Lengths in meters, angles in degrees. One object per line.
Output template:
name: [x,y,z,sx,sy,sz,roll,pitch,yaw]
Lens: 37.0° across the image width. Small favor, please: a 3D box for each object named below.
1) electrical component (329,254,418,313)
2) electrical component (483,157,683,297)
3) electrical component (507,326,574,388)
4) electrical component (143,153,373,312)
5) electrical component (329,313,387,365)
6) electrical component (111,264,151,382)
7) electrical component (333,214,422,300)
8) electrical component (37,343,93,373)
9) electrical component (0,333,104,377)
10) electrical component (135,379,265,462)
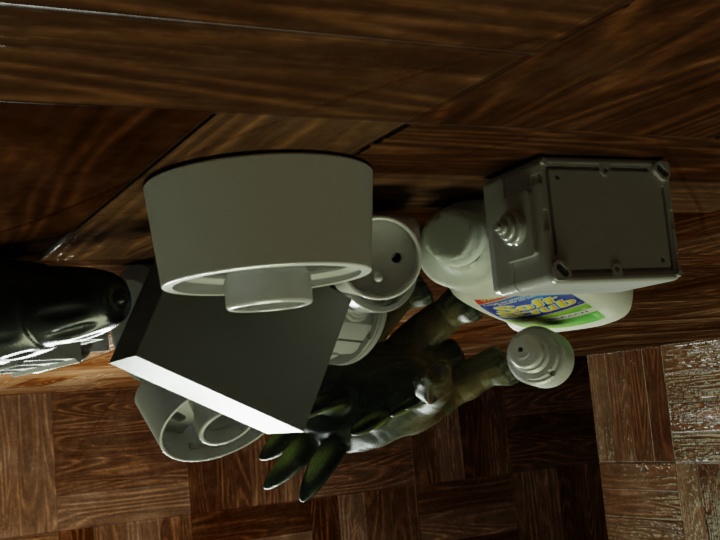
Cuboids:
electrical component: [0.000,0.000,0.660,0.055,0.055,0.047,-1,175,-30]
electrical component: [0.104,-0.020,0.544,0.096,0.061,0.061,-1,172,-26]
electrical component: [0.118,0.057,0.724,0.040,0.040,0.078,-8,167,22]
electrical component: [-0.045,-0.012,0.505,0.108,0.060,0.108,-5,172,-1]
electrical component: [-0.025,0.023,0.719,0.080,0.080,0.051,-12,166,41]
electrical component: [-0.133,0.035,0.738,0.051,0.080,0.080,-5,174,-43]
electrical component: [-0.009,-0.010,0.584,0.079,0.043,0.077,4,-176,-2]
electrical component: [-0.262,0.057,0.919,0.047,0.055,0.055,-12,171,20]
electrical component: [-0.246,0.041,0.767,0.079,0.063,0.121,1,170,-38]
electrical component: [-0.099,0.080,0.719,0.099,0.064,0.099,-21,144,-16]
